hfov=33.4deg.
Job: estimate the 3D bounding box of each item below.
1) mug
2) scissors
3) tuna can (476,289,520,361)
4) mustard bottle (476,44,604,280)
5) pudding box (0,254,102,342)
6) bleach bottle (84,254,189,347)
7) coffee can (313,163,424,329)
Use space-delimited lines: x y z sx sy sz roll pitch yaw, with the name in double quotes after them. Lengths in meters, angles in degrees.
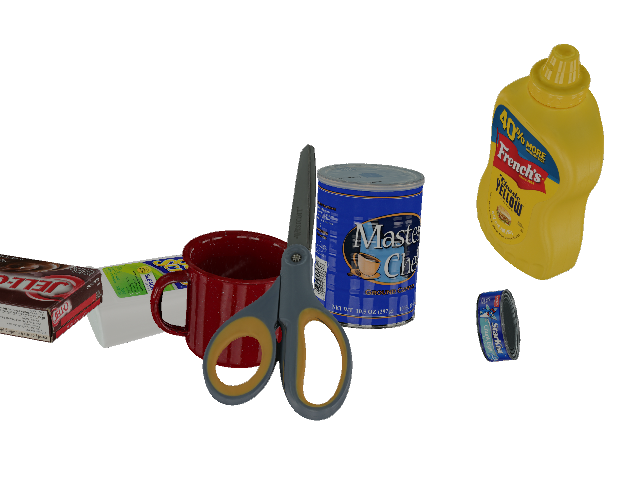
-0.076 0.048 0.842 0.117 0.081 0.093 -4 26 -22 "mug"
-0.032 0.023 0.658 0.096 0.202 0.016 -12 -37 -3 "scissors"
0.214 0.103 1.284 0.034 0.086 0.086 -8 -3 21 "tuna can"
0.163 -0.063 0.781 0.058 0.096 0.192 -21 -37 -18 "mustard bottle"
-0.267 0.050 0.960 0.114 0.039 0.090 6 21 18 "pudding box"
-0.142 0.050 1.228 0.250 0.068 0.103 -13 36 -20 "bleach bottle"
0.045 0.003 1.034 0.103 0.140 0.103 2 14 -1 "coffee can"
